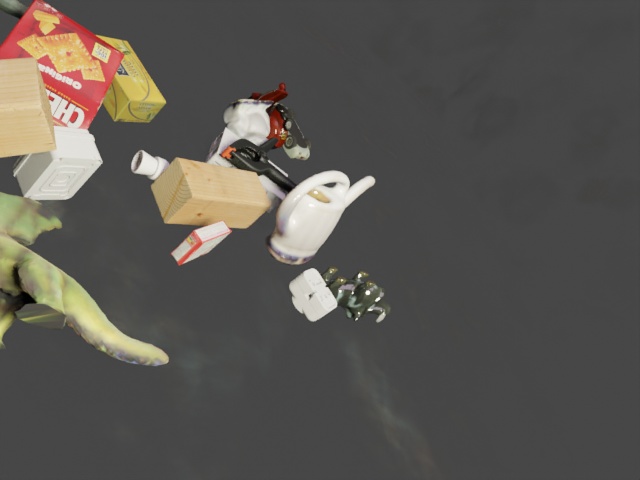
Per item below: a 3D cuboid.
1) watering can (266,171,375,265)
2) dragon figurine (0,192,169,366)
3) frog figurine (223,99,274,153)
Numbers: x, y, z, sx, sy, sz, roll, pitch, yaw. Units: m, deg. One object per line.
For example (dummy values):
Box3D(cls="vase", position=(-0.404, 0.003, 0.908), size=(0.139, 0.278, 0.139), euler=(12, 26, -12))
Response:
Box3D(cls="watering can", position=(0.003, -0.058, 1.146), size=(0.105, 0.221, 0.349), euler=(41, 25, 20))
Box3D(cls="dragon figurine", position=(-0.378, 0.019, 0.649), size=(0.406, 0.121, 0.248), euler=(30, 27, -35))
Box3D(cls="frog figurine", position=(-0.175, -0.265, 1.282), size=(0.138, 0.122, 0.158), euler=(-22, 111, -69))
